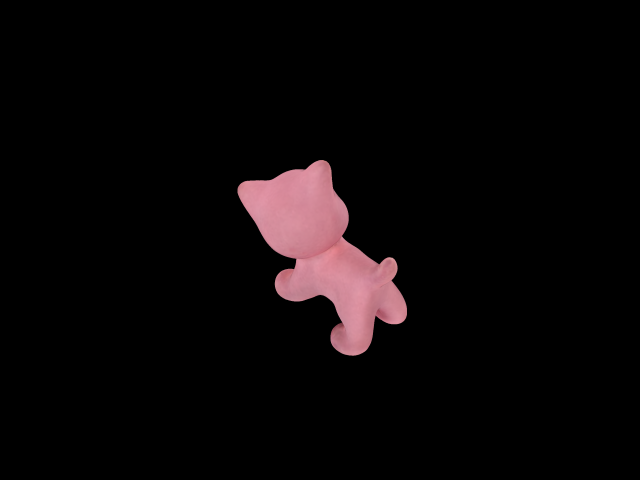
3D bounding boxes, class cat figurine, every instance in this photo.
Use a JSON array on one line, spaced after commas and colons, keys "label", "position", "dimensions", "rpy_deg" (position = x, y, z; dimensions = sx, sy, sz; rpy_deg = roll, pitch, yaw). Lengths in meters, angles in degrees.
[{"label": "cat figurine", "position": [0.004, 0.001, 0.400], "dimensions": [0.127, 0.118, 0.067], "rpy_deg": [36, 58, 27]}]
